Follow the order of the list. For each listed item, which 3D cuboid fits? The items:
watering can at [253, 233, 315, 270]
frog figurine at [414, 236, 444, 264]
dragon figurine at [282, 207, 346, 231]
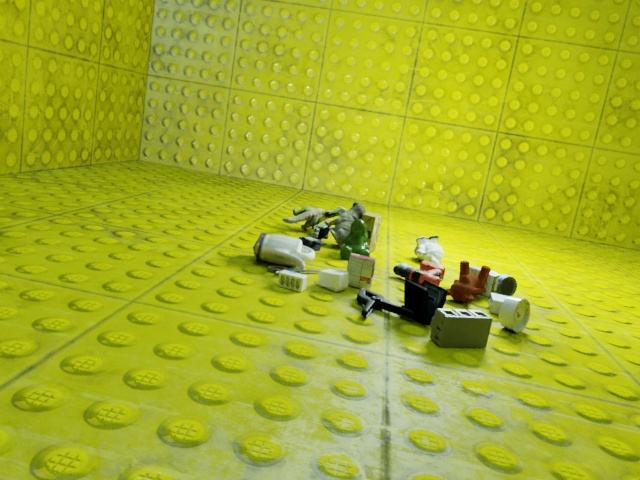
[{"bbox_3d":[-0.131,0.044,1.840,0.224,0.103,0.349,9,8,2],"label":"watering can"},{"bbox_3d":[0.492,0.068,2.285,0.137,0.120,0.163,12,45,-31],"label":"frog figurine"},{"bbox_3d":[0.007,-0.124,2.465,0.241,0.122,0.413,-14,2,23],"label":"dragon figurine"}]
